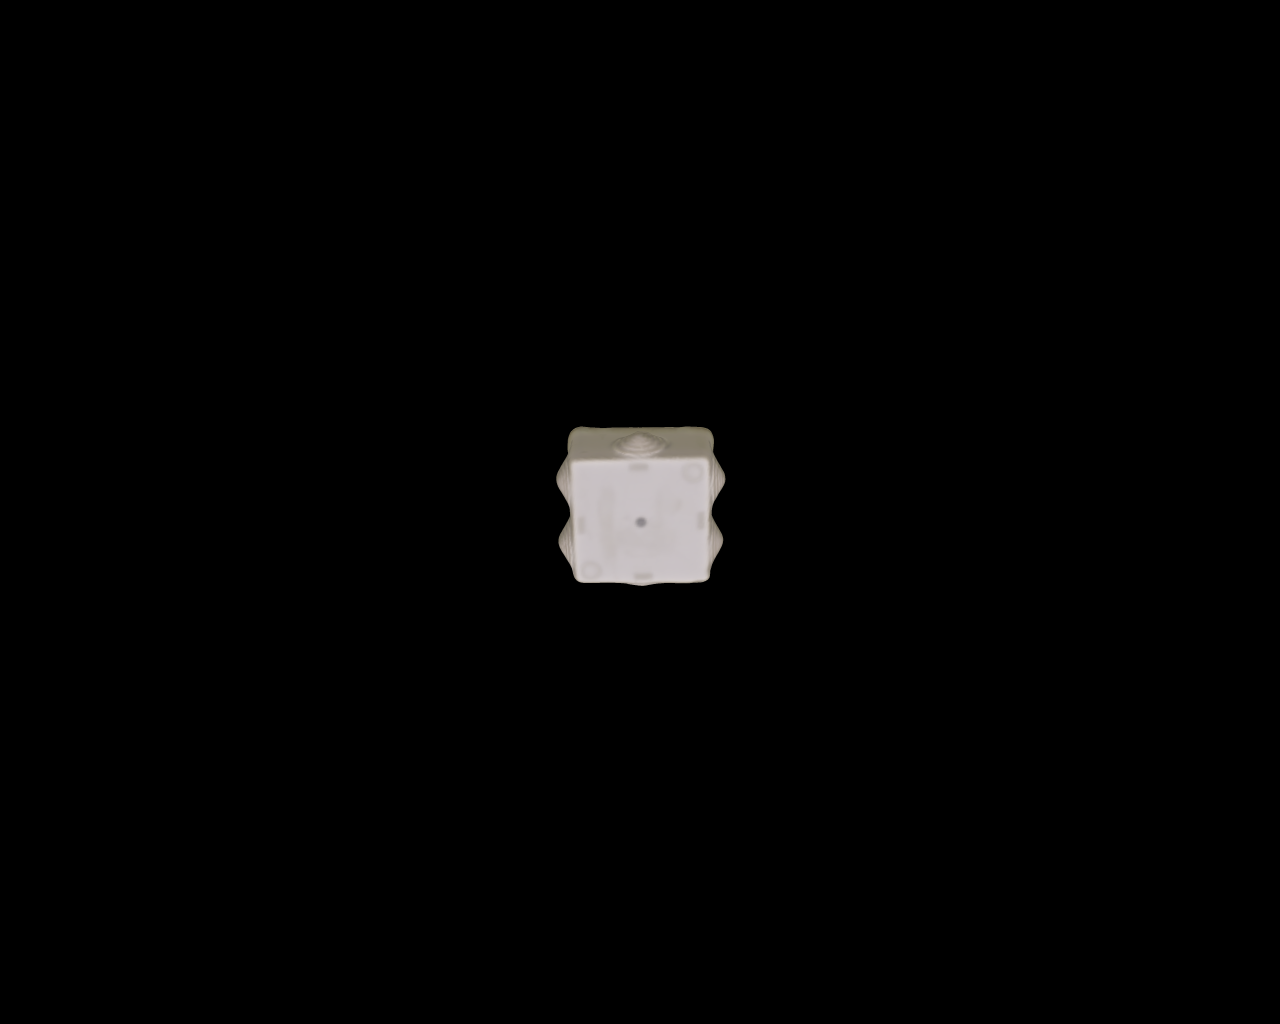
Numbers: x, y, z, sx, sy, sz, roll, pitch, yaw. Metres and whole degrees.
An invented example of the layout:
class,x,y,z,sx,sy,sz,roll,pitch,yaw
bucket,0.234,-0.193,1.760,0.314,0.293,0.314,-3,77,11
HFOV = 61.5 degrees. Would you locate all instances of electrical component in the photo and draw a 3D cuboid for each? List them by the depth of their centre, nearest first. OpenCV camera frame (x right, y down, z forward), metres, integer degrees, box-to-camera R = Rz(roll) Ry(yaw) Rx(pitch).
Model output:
class,x,y,z,sx,sy,sz,roll,pitch,yaw
electrical component,0.001,-0.003,0.650,0.100,0.099,0.048,0,24,0
